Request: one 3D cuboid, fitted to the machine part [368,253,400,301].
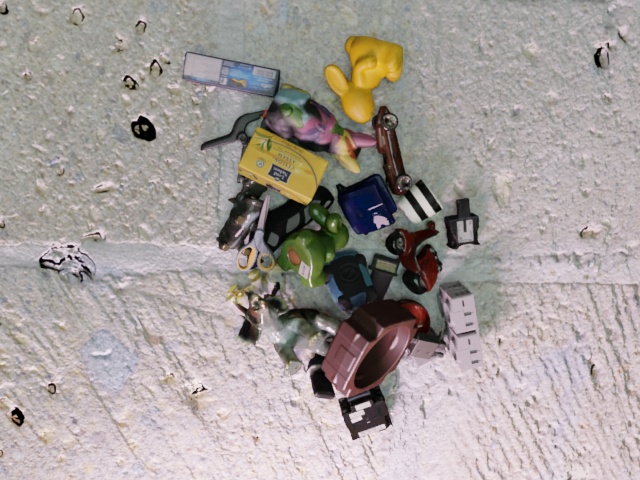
[{"bbox_3d":[0.144,0.103,1.295,0.084,0.039,0.138,12,100,-15],"label":"machine part"}]

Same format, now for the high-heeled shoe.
[{"bbox_3d":[-0.071,-0.027,1.250,0.145,0.086,0.248,8,124,-37],"label":"high-heeled shoe"}]

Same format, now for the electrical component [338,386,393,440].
[{"bbox_3d":[0.111,0.422,1.337,0.115,0.058,0.134,-19,121,-2],"label":"electrical component"}]

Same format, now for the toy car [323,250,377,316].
[{"bbox_3d":[0.073,0.110,1.253,0.109,0.162,0.102,-21,147,-6],"label":"toy car"}]

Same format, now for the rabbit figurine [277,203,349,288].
[{"bbox_3d":[-0.002,-0.004,1.206,0.121,0.170,0.158,27,129,31],"label":"rabbit figurine"}]

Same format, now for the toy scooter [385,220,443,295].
[{"bbox_3d":[0.239,0.031,1.265,0.135,0.075,0.183,-39,115,-19],"label":"toy scooter"}]

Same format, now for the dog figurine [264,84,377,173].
[{"bbox_3d":[0.007,-0.230,1.144,0.219,0.191,0.108,29,93,6],"label":"dog figurine"}]

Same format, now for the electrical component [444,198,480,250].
[{"bbox_3d":[0.334,-0.041,1.269,0.075,0.048,0.119,-12,103,-2],"label":"electrical component"}]

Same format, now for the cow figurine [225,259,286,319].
[{"bbox_3d":[-0.132,0.118,1.262,0.167,0.068,0.098,-35,111,8],"label":"cow figurine"}]

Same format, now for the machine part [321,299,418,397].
[{"bbox_3d":[0.109,0.233,1.182,0.201,0.087,0.200,-3,123,-47],"label":"machine part"}]

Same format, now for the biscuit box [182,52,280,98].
[{"bbox_3d":[-0.188,-0.353,1.156,0.203,0.063,0.059,10,101,-7],"label":"biscuit box"}]

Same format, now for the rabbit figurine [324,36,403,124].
[{"bbox_3d":[0.088,-0.340,1.149,0.162,0.122,0.173,14,102,-2],"label":"rabbit figurine"}]

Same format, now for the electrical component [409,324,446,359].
[{"bbox_3d":[0.250,0.239,1.265,0.102,0.045,0.078,8,131,-4],"label":"electrical component"}]

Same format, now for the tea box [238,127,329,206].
[{"bbox_3d":[-0.079,-0.155,1.141,0.170,0.068,0.098,24,79,-7],"label":"tea box"}]

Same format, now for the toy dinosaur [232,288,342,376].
[{"bbox_3d":[-0.038,0.204,1.240,0.404,0.192,0.131,17,107,-52],"label":"toy dinosaur"}]

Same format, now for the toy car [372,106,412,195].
[{"bbox_3d":[0.155,-0.196,1.200,0.053,0.089,0.202,-18,105,-4],"label":"toy car"}]

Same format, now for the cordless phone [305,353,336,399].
[{"bbox_3d":[0.043,0.328,1.263,0.147,0.184,0.088,9,98,-6],"label":"cordless phone"}]

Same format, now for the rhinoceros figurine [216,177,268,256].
[{"bbox_3d":[-0.170,-0.055,1.206,0.073,0.112,0.190,15,115,-29],"label":"rhinoceros figurine"}]

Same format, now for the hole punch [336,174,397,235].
[{"bbox_3d":[0.107,-0.075,1.221,0.116,0.092,0.142,-27,108,15],"label":"hole punch"}]
